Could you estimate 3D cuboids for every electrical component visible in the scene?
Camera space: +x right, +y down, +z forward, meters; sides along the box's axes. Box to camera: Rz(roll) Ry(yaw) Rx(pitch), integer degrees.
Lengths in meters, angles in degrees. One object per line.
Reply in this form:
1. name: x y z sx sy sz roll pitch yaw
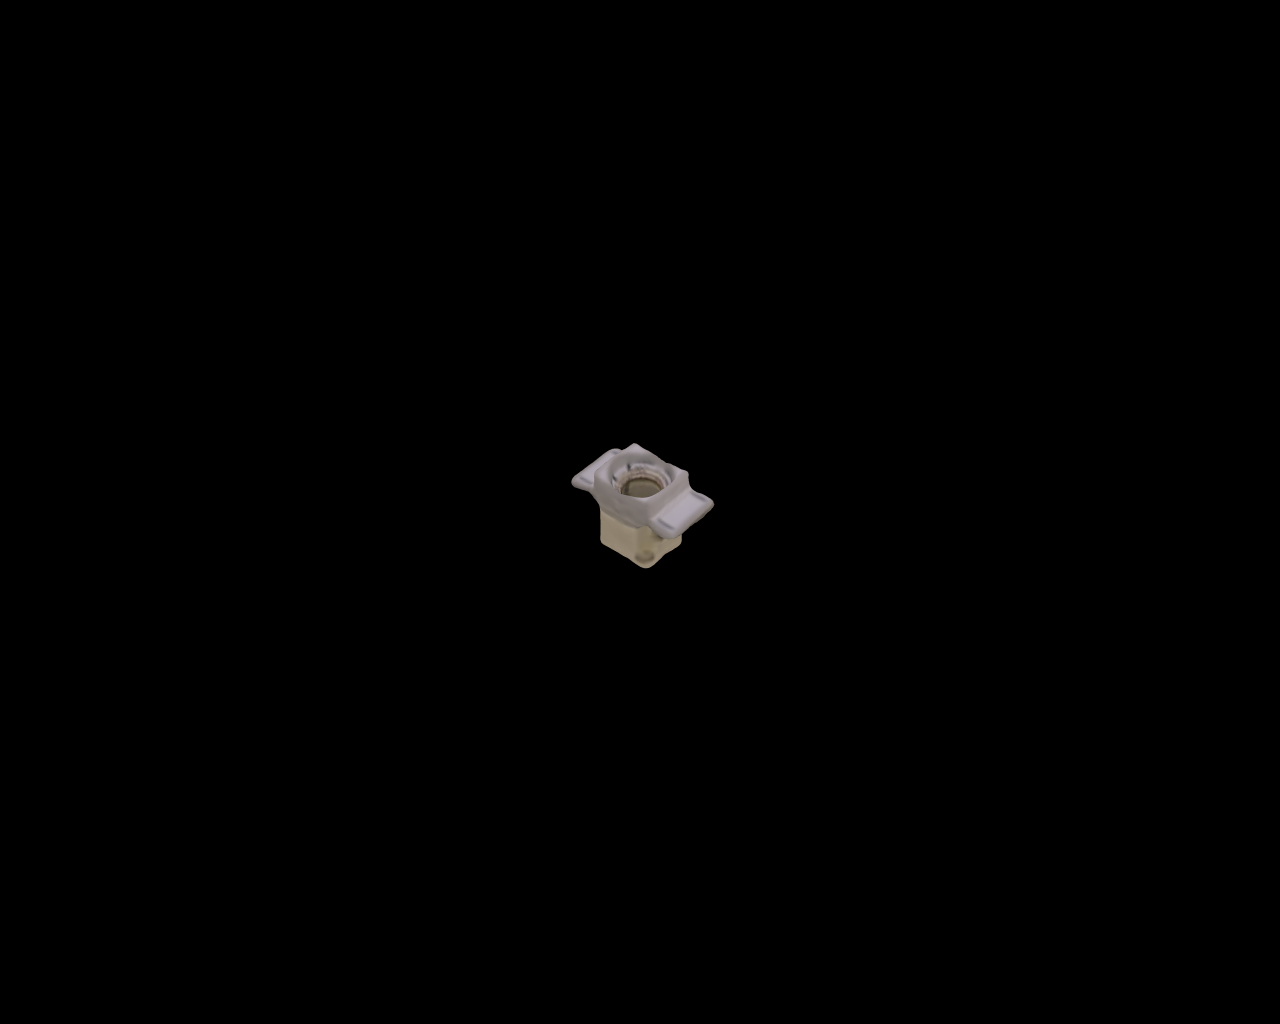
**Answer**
1. electrical component: 0.001 -0.003 0.650 0.081 0.063 0.042 31 51 30
